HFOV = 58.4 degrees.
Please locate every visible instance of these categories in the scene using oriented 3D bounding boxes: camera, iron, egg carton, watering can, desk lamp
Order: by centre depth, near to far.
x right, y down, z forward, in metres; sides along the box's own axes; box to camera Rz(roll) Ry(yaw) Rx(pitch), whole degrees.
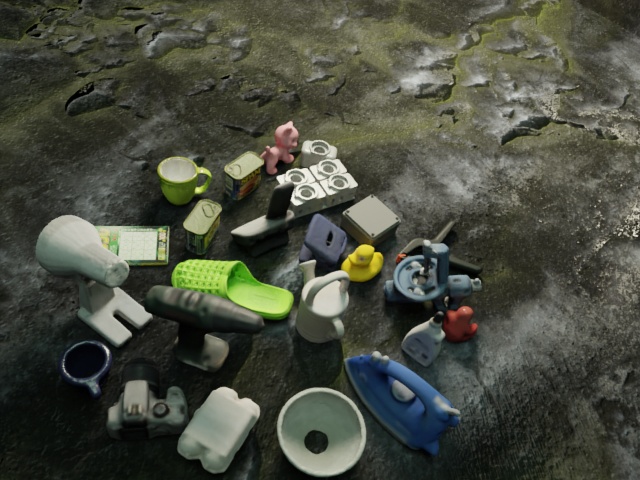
[{"bbox_3d":[-0.186,0.349,1.057,0.107,0.069,0.150,27,52,9],"label":"egg carton"},{"bbox_3d":[-0.317,0.286,1.058,0.143,0.101,0.136,-1,53,-12],"label":"camera"},{"bbox_3d":[-0.438,0.074,1.125,0.203,0.213,0.118,33,53,14],"label":"desk lamp"},{"bbox_3d":[0.158,0.293,1.128,0.257,0.141,0.119,37,54,17],"label":"iron"},{"bbox_3d":[0.004,0.121,1.195,0.172,0.194,0.101,39,55,18],"label":"watering can"}]

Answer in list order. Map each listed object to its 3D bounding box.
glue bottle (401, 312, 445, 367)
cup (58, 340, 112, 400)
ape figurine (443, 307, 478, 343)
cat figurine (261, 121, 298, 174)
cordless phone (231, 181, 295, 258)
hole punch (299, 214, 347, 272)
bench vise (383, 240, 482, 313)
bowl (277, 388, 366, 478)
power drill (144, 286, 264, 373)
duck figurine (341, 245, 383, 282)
[{"bbox_3d":[0.227,0.199,1.196,0.078,0.173,0.037,38,55,18],"label":"glue bottle"},{"bbox_3d":[-0.425,0.256,1.063,0.092,0.095,0.117,-20,59,-25],"label":"cup"},{"bbox_3d":[0.316,0.182,1.280,0.076,0.092,0.077,-30,63,-30],"label":"ape figurine"},{"bbox_3d":[-0.104,-0.254,1.514,0.067,0.118,0.128,36,54,17],"label":"cat figurine"},{"bbox_3d":[-0.125,-0.060,1.315,0.148,0.185,0.094,-30,63,-30],"label":"cordless phone"},{"bbox_3d":[0.012,0.005,1.354,0.101,0.091,0.109,18,51,2],"label":"hole punch"},{"bbox_3d":[0.261,0.069,1.274,0.208,0.220,0.121,-8,55,-18],"label":"bench vise"},{"bbox_3d":[-0.001,0.370,1.077,0.167,0.075,0.167,6,52,-7],"label":"bowl"},{"bbox_3d":[-0.221,0.170,1.100,0.229,0.208,0.076,19,51,3],"label":"power drill"},{"bbox_3d":[0.105,0.045,1.346,0.105,0.086,0.077,-15,57,-22],"label":"duck figurine"}]
